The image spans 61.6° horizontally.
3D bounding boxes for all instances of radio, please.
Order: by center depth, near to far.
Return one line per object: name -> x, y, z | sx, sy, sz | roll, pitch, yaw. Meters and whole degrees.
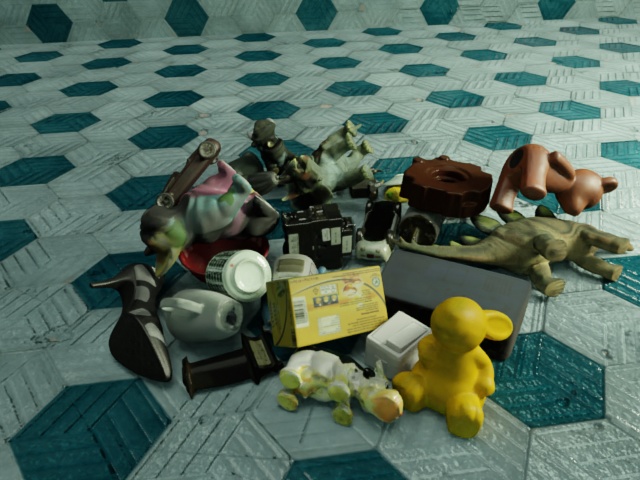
radio -> 0.204, 0.098, 0.854 | 0.230, 0.073, 0.131 | 13, 37, 23

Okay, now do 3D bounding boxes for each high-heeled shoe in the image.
high-heeled shoe -> -0.261, 0.125, 0.850 | 0.249, 0.086, 0.145 | 45, 24, 28

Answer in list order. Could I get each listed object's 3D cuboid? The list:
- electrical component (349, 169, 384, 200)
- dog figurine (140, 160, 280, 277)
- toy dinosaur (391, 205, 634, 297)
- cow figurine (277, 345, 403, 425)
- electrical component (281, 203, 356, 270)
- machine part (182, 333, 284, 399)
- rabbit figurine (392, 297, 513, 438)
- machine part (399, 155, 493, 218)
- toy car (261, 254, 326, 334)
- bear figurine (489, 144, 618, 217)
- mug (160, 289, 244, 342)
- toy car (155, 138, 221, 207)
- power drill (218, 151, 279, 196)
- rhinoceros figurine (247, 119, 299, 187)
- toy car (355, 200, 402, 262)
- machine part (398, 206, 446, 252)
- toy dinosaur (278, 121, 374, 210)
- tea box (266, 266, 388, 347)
electrical component -> 0.106, -0.130, 1.225 | 0.078, 0.045, 0.102 | 2, 33, 1
dog figurine -> -0.198, -0.021, 0.924 | 0.219, 0.191, 0.109 | -43, 46, -1
toy dinosaur -> 0.366, 0.011, 0.956 | 0.471, 0.105, 0.199 | -2, 23, -21
cow figurine -> 0.033, 0.191, 0.724 | 0.168, 0.068, 0.098 | 10, 29, 14
electrical component -> -0.002, -0.003, 0.972 | 0.134, 0.114, 0.058 | -6, 38, -9
machine part -> -0.129, 0.178, 0.771 | 0.139, 0.039, 0.084 | -14, 43, -22
rabbit figurine -> 0.185, 0.142, 0.696 | 0.122, 0.173, 0.162 | 25, 45, 39
machine part -> 0.242, -0.105, 1.026 | 0.179, 0.056, 0.179 | 2, 31, -1
toy car -> -0.048, 0.076, 0.863 | 0.109, 0.102, 0.162 | 2, 30, 5
bear figurine -> 0.420, -0.086, 0.959 | 0.196, 0.120, 0.132 | 26, 68, -15
mug -> -0.172, 0.106, 0.790 | 0.107, 0.109, 0.081 | -7, 57, 38
toy car -> -0.282, -0.132, 1.132 | 0.202, 0.053, 0.089 | -50, 8, -2
power drill -> -0.173, -0.115, 1.132 | 0.232, 0.085, 0.207 | -23, 27, 16
rhinoceros figurine -> -0.103, -0.199, 1.210 | 0.073, 0.190, 0.112 | -33, 68, -5
toy car -> 0.117, -0.024, 1.056 | 0.074, 0.056, 0.202 | 4, 32, 14
machine part -> 0.211, -0.051, 1.065 | 0.079, 0.079, 0.243 | 12, 32, 19
toy dinosaur -> 0.018, -0.166, 1.215 | 0.192, 0.131, 0.405 | -27, 13, 17
tea box -> 0.013, 0.095, 0.790 | 0.169, 0.098, 0.068 | -4, -6, -36
